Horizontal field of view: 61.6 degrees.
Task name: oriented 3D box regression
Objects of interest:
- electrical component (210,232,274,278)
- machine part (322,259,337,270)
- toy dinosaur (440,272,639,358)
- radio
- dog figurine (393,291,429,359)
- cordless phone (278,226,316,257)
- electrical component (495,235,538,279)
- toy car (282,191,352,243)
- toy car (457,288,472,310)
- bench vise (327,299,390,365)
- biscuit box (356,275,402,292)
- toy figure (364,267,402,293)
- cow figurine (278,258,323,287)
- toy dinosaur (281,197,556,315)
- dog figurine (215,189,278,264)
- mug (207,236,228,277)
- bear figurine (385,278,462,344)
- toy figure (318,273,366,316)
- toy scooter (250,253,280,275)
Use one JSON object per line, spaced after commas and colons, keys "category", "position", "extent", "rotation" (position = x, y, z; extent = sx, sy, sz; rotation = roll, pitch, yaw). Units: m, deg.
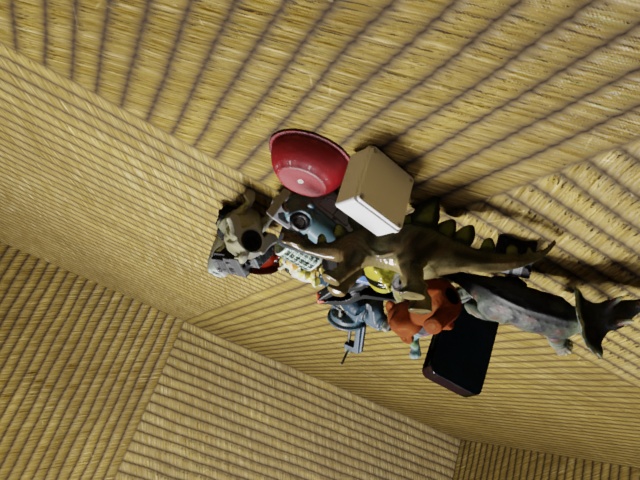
{"category": "electrical component", "position": [-0.178, 0.031, 1.278], "extent": [0.134, 0.115, 0.058], "rotation": [7, 133, 43]}
{"category": "machine part", "position": [0.031, 0.064, 1.295], "extent": [0.039, 0.084, 0.139], "rotation": [-14, -171, -6]}
{"category": "toy dinosaur", "position": [0.395, 0.125, 1.040], "extent": [0.405, 0.131, 0.192], "rotation": [15, 165, 20]}
{"category": "radio", "position": [0.335, 0.238, 1.265], "extent": [0.131, 0.229, 0.073], "rotation": [23, 156, 0]}
{"category": "dog figurine", "position": [0.254, 0.180, 1.372], "extent": [0.109, 0.192, 0.219], "rotation": [-13, 118, 16]}
{"category": "cordless phone", "position": [-0.003, -0.003, 1.208], "extent": [0.147, 0.088, 0.184], "rotation": [15, 176, 12]}
{"category": "electrical component", "position": [0.365, 0.040, 1.020], "extent": [0.075, 0.048, 0.119], "rotation": [14, 156, 16]}
{"category": "toy car", "position": [0.010, -0.044, 1.037], "extent": [0.161, 0.103, 0.109], "rotation": [38, -169, -7]}
{"category": "toy car", "position": [0.306, 0.137, 1.212], "extent": [0.202, 0.056, 0.073], "rotation": [-19, 153, 14]}
{"category": "bench vise", "position": [0.111, 0.242, 1.546], "extent": [0.224, 0.129, 0.240], "rotation": [19, 124, 23]}
{"category": "biscuit box", "position": [0.156, 0.077, 1.228], "extent": [0.203, 0.063, 0.059], "rotation": [12, 158, -2]}
{"category": "toy figure", "position": [0.118, 0.033, 1.122], "extent": [0.089, 0.082, 0.180], "rotation": [18, 147, 55]}
{"category": "cow figurine", "position": [-0.061, 0.063, 1.396], "extent": [0.098, 0.068, 0.167], "rotation": [15, 166, 30]}
{"category": "toy dinosaur", "position": [0.165, 0.020, 0.937], "extent": [0.472, 0.198, 0.105], "rotation": [11, 158, 6]}
{"category": "dog figurine", "position": [-0.189, -0.010, 1.221], "extent": [0.121, 0.172, 0.191], "rotation": [41, 145, -19]}
{"category": "mug", "position": [-0.265, 0.054, 1.506], "extent": [0.081, 0.107, 0.109], "rotation": [3, 150, 38]}
{"category": "bear figurine", "position": [0.196, 0.153, 1.129], "extent": [0.132, 0.120, 0.196], "rotation": [-9, 162, -44]}
{"category": "toy figure", "position": [0.056, 0.140, 1.450], "extent": [0.155, 0.064, 0.057], "rotation": [44, 172, 25]}
{"category": "toy scooter", "position": [-0.150, 0.050, 1.437], "extent": [0.135, 0.075, 0.184], "rotation": [7, 153, -31]}
